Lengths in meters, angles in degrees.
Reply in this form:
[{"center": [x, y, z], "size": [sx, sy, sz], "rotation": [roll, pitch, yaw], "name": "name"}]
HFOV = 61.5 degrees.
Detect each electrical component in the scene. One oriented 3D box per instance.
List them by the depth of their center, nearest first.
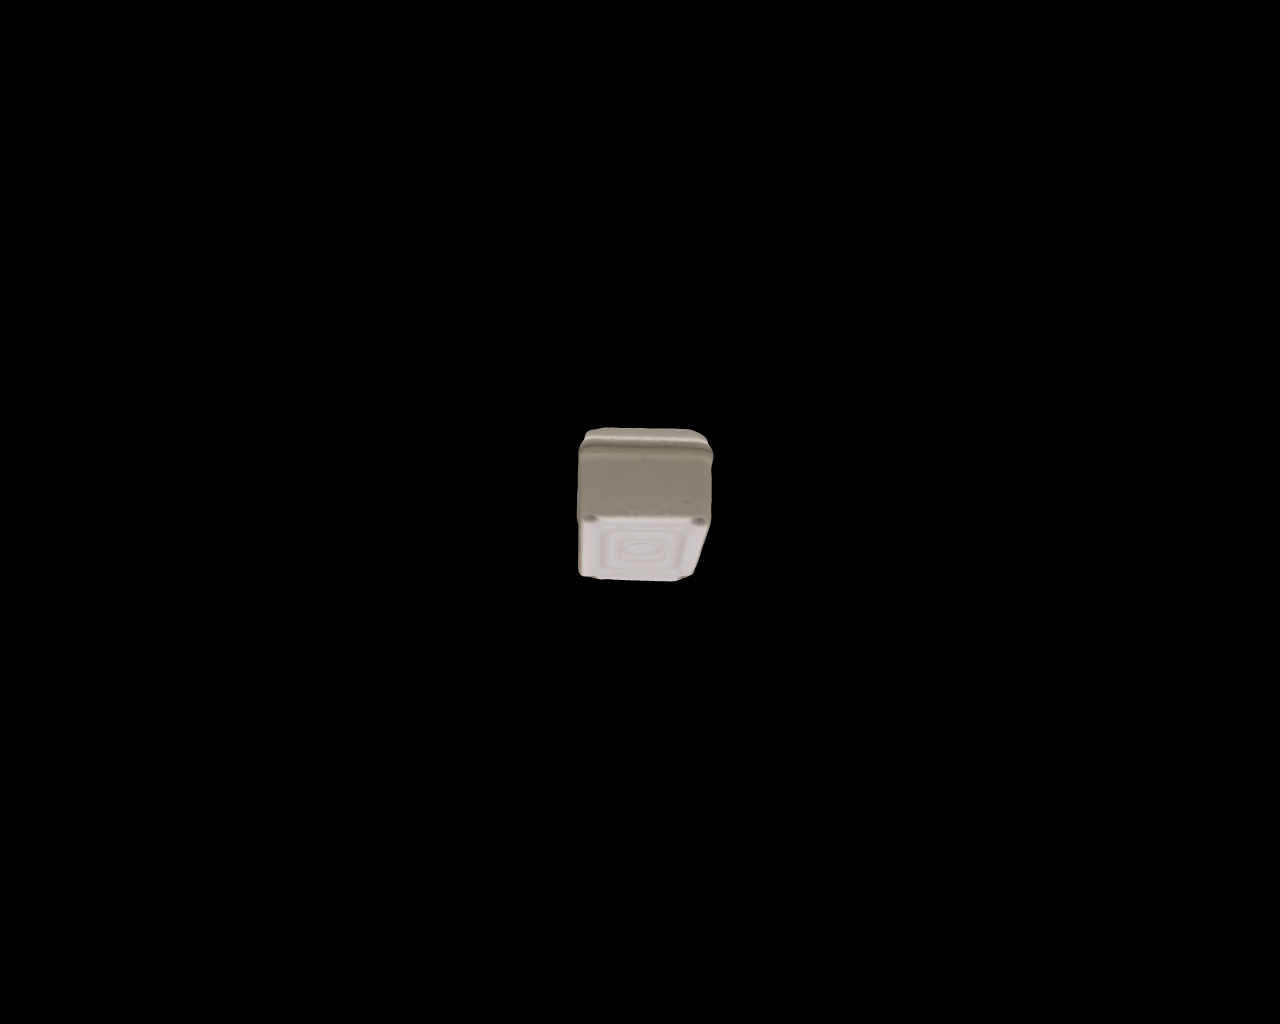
[{"center": [0.001, -0.003, 0.650], "size": [0.078, 0.057, 0.113], "rotation": [1, -23, -3], "name": "electrical component"}]
